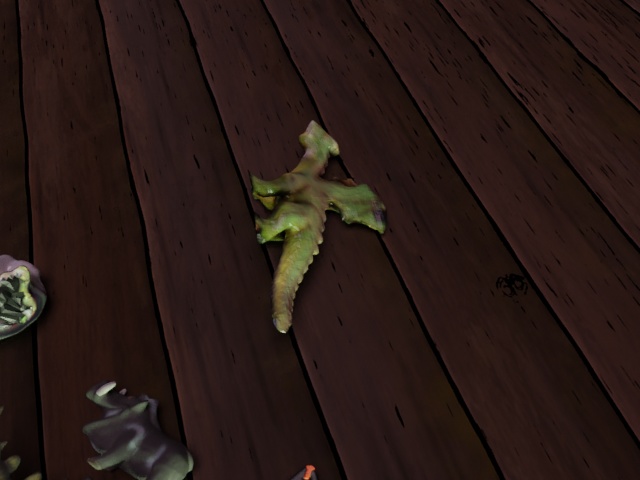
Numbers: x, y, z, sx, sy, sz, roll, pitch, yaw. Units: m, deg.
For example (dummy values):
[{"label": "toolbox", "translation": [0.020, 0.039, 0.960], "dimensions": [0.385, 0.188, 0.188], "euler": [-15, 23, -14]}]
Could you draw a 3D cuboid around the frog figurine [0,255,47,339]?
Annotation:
[{"label": "frog figurine", "translation": [-0.534, 0.092, 0.855], "dimensions": [0.160, 0.121, 0.139], "euler": [8, 61, 51]}]

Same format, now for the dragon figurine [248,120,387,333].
[{"label": "dragon figurine", "translation": [0.003, -0.045, 0.895], "dimensions": [0.243, 0.119, 0.419], "euler": [-8, 59, -11]}]
